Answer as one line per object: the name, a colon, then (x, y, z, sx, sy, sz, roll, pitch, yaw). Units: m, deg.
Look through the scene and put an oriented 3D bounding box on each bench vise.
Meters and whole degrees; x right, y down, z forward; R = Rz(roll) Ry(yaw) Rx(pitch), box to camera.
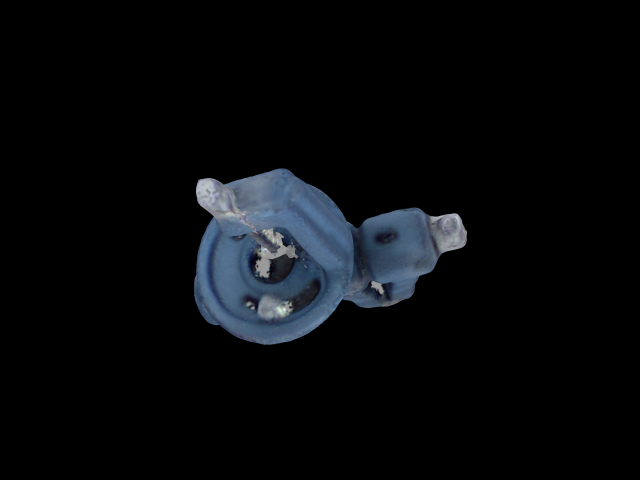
bench vise: (-0.002, -0.009, 0.404, 0.207, 0.220, 0.121, -27, 72, -9)
